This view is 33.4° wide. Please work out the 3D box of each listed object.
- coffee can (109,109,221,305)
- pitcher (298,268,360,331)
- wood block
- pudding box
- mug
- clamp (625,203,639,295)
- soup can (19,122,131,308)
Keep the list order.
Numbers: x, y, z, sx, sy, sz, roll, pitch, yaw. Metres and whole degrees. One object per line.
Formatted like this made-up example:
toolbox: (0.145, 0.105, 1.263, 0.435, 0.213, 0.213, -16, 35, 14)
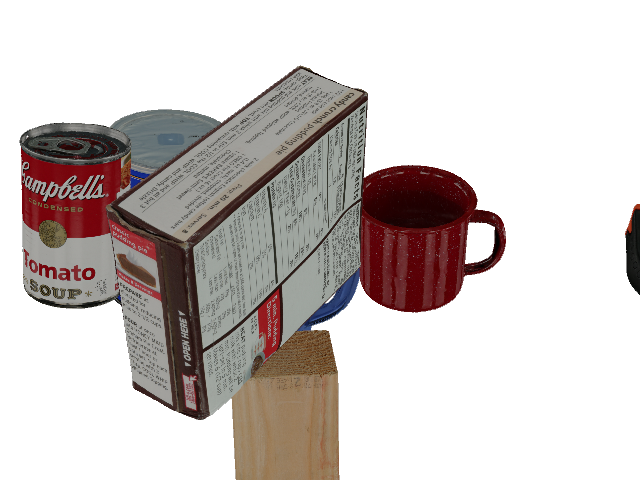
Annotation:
coffee can: (-0.125, -0.023, 0.877, 0.102, 0.140, 0.103, 5, 32, -3)
pitcher: (-0.048, 0.035, 1.141, 0.144, 0.243, 0.149, 0, 19, -24)
wood block: (-0.031, 0.191, 0.933, 0.090, 0.206, 0.091, -2, 20, -5)
pudding box: (-0.026, 0.000, 0.403, 0.039, 0.090, 0.113, 22, 45, 25)
mug: (0.083, 0.001, 0.816, 0.117, 0.081, 0.093, 0, 35, 3)
clamp: (0.267, 0.038, 0.702, 0.120, 0.039, 0.171, -2, 45, -19)
soup can: (-0.156, -0.016, 0.680, 0.068, 0.102, 0.068, 5, 24, -3)
